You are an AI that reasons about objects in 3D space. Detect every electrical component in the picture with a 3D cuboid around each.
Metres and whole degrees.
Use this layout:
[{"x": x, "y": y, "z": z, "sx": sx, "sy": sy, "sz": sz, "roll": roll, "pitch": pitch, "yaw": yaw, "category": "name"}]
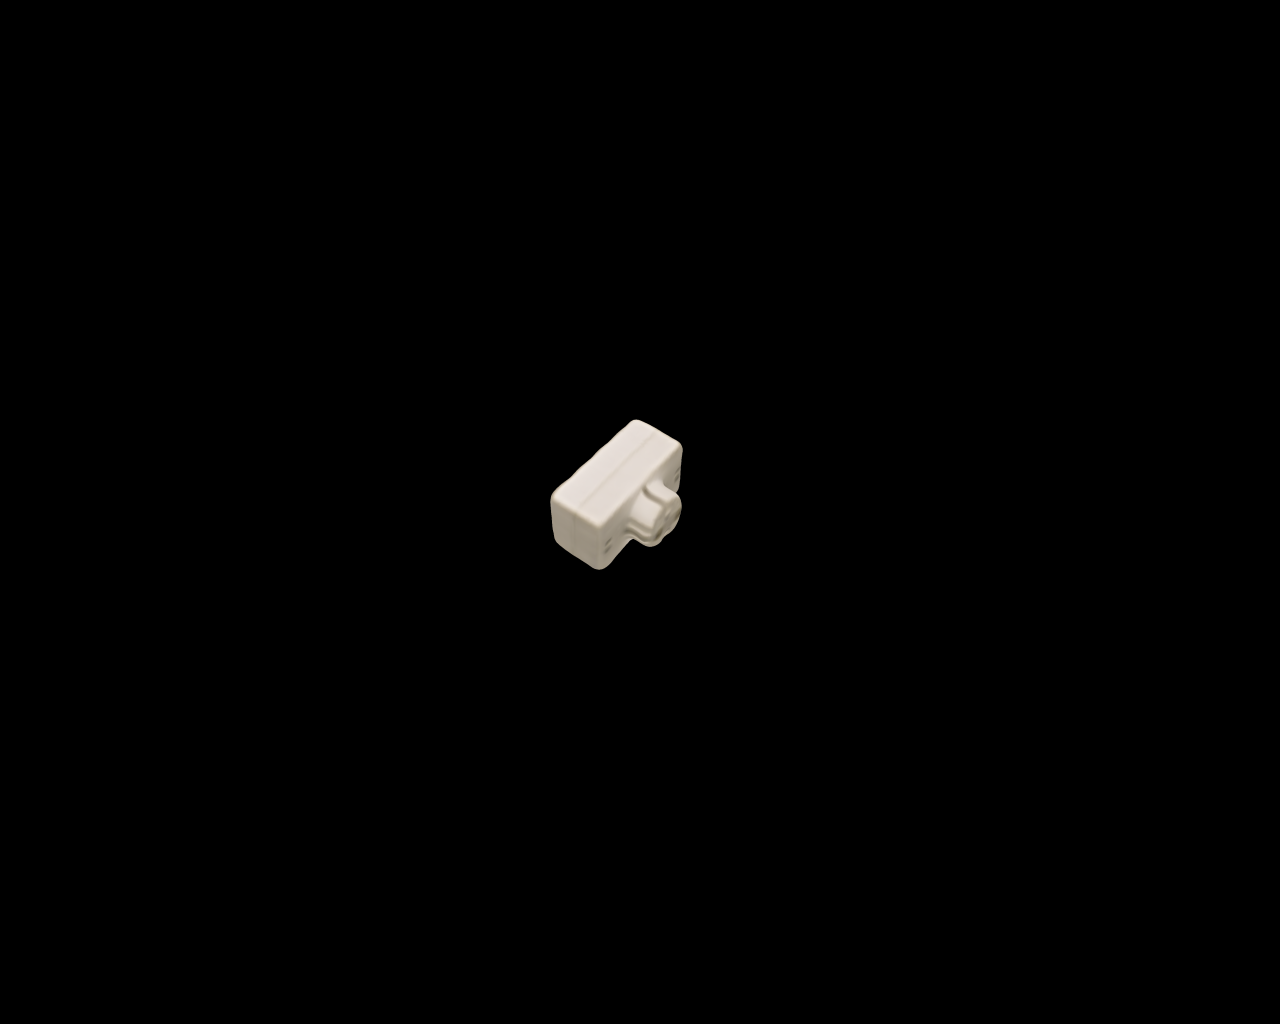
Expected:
[{"x": 0.001, "y": -0.003, "z": 0.650, "sx": 0.076, "sy": 0.083, "sz": 0.047, "roll": 32, "pitch": -32, "yaw": 22, "category": "electrical component"}]
